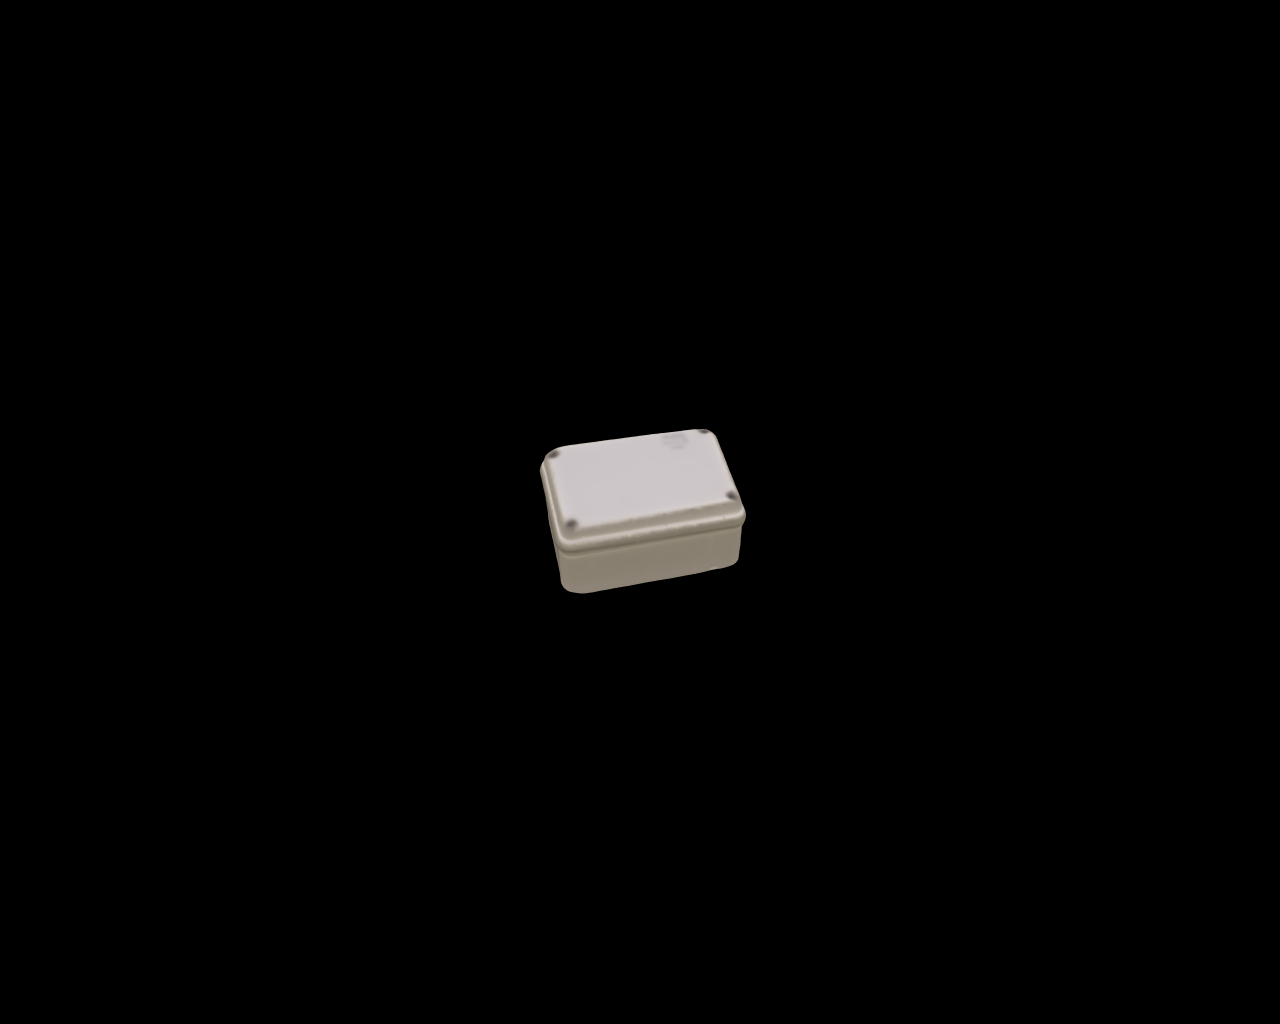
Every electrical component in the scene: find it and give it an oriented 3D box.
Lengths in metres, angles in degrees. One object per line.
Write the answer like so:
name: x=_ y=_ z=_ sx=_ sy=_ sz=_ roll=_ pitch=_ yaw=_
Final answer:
electrical component: x=0.001 y=-0.003 z=0.650 sx=0.113 sy=0.078 sz=0.057 roll=-9 pitch=-43 yaw=-8
